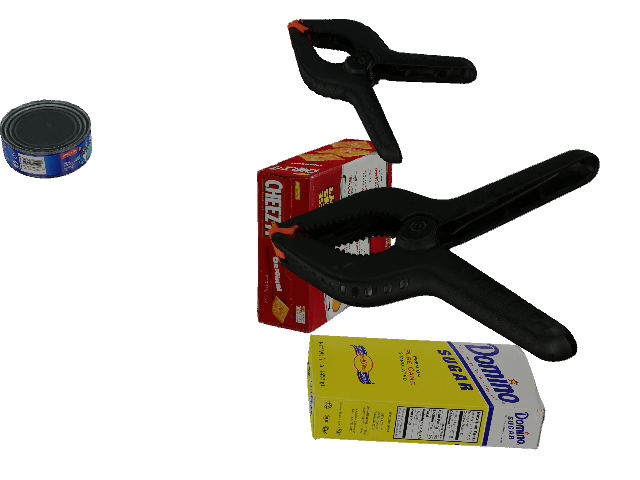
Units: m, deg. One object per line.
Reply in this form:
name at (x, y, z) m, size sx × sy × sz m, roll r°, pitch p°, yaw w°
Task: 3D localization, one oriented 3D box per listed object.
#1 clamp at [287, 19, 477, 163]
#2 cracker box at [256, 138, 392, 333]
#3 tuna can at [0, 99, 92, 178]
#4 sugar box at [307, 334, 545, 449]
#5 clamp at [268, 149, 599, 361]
clamp at (0.048, -0.151, 0.935) m, size 0.120 × 0.172 × 0.039 m, roll -37°, pitch -24°, yaw -20°
cracker box at (0.008, -0.013, 1.152) m, size 0.072 × 0.164 × 0.213 m, roll 8°, pitch 17°, yaw 26°
tuna can at (-0.265, -0.098, 1.033) m, size 0.086 × 0.034 × 0.086 m, roll 3°, pitch 42°, yaw -3°
sugar box at (0.079, 0.117, 0.839) m, size 0.176 × 0.048 × 0.093 m, roll 1°, pitch 27°, yaw -3°
clamp at (0.072, -0.003, 0.669) m, size 0.210 × 0.036 × 0.164 m, roll 6°, pitch 46°, yaw 25°
